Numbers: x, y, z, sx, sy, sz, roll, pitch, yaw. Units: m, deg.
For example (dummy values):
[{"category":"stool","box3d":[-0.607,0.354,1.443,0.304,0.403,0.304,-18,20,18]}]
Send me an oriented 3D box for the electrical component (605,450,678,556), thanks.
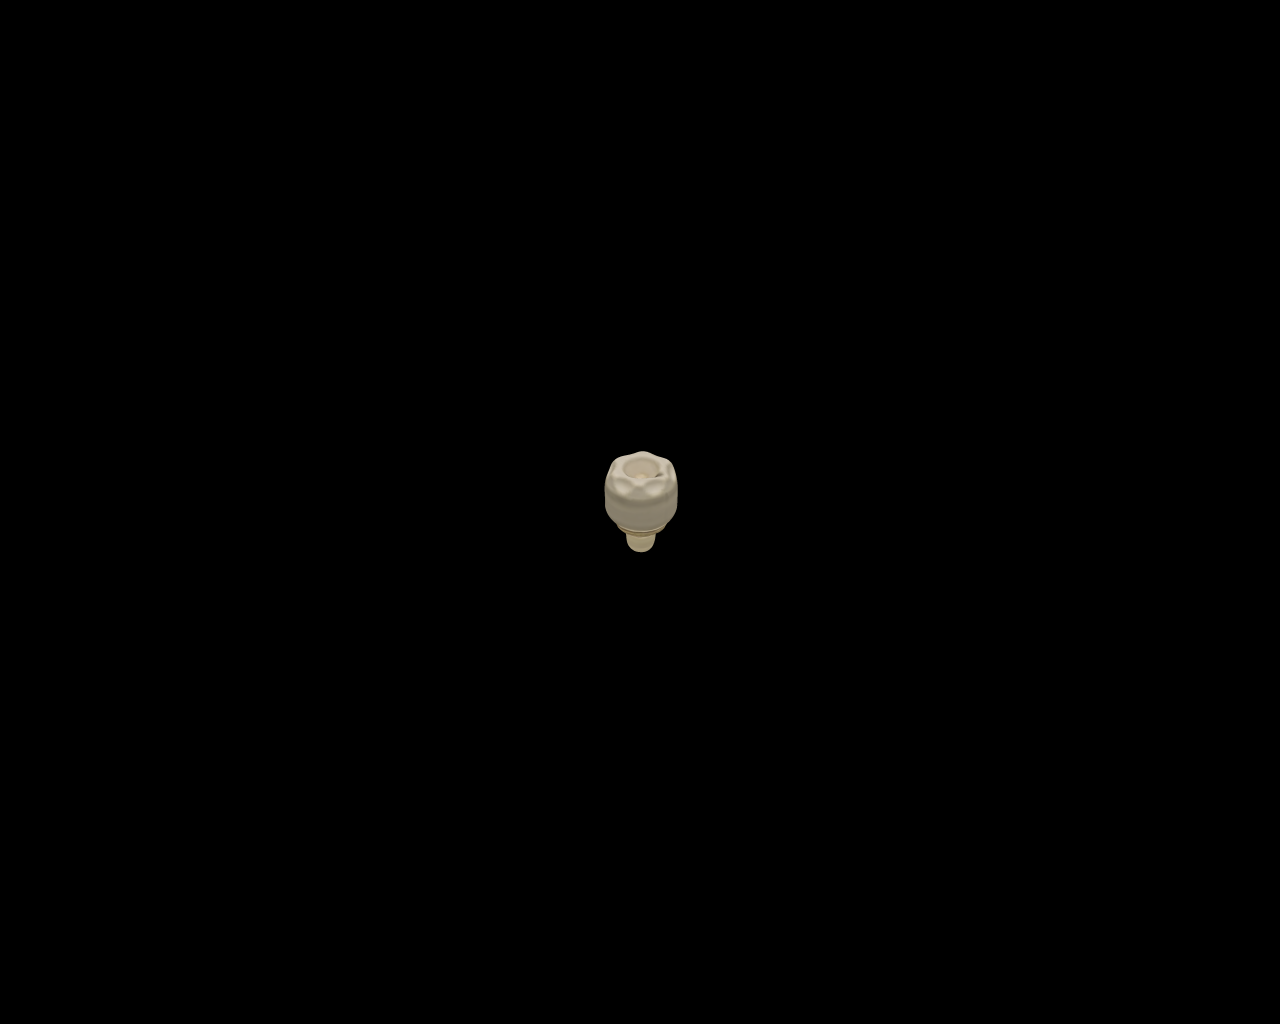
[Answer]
[{"category":"electrical component","box3d":[0.001,-0.003,0.650,0.043,0.062,0.043,0,36,0]}]
